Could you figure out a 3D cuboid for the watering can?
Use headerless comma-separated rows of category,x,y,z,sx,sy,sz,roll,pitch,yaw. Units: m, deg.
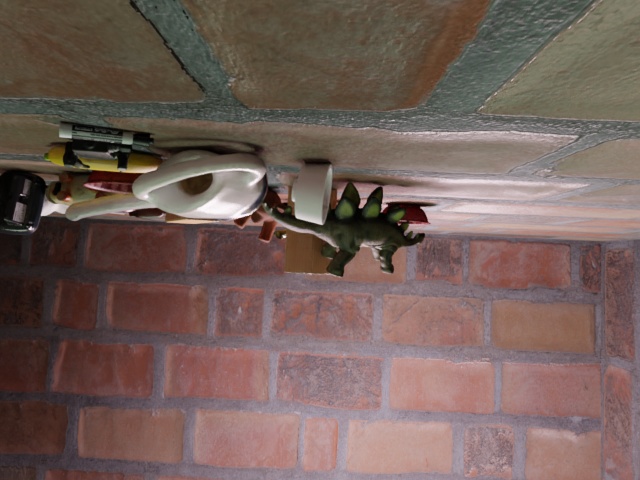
watering can,-0.235,-0.082,0.878,0.346,0.105,0.224,-13,172,21

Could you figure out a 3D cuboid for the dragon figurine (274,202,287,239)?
dragon figurine,0.005,-0.081,1.617,0.410,0.121,0.245,4,-164,25

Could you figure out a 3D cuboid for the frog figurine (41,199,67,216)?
frog figurine,-0.796,-0.119,1.504,0.162,0.122,0.136,-38,-170,-30
